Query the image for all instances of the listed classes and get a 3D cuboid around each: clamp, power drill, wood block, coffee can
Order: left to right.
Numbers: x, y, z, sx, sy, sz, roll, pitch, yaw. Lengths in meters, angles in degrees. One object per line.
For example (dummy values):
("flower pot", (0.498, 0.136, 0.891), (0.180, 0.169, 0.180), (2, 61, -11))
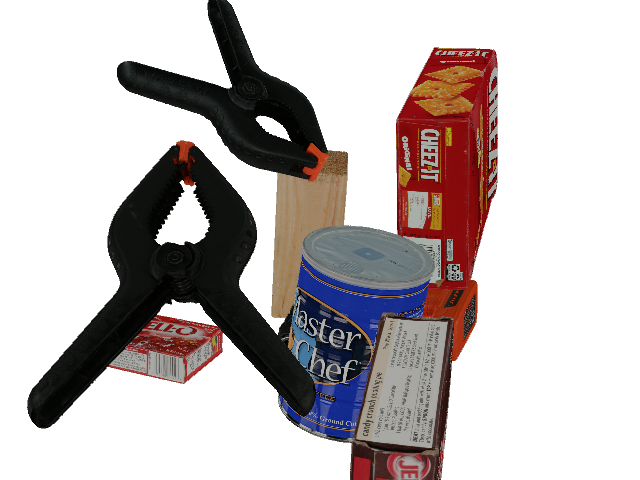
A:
("clamp", (-0.077, 0.025, 0.660), (0.164, 0.210, 0.036), (3, -37, 5))
("clamp", (-0.059, -0.118, 0.834), (0.171, 0.120, 0.039), (35, -26, -1))
("wood block", (-0.015, -0.008, 1.398), (0.090, 0.206, 0.091), (4, 25, 0))
("coffee can", (0.026, 0.072, 0.841), (0.102, 0.140, 0.103), (8, 23, -4))
("power drill", (0.065, 0.078, 1.148), (0.188, 0.057, 0.184), (9, 29, 21))

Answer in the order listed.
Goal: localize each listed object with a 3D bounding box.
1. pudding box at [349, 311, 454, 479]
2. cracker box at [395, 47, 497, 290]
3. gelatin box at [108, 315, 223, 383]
("pudding box", (0.035, 0.096, 0.468), (0.039, 0.090, 0.113), (6, 25, 6))
("cracker box", (0.124, -0.074, 1.003), (0.072, 0.164, 0.213), (4, 27, 15))
("gelatin box", (-0.145, 0.096, 0.977), (0.089, 0.030, 0.073), (9, 20, 21))
